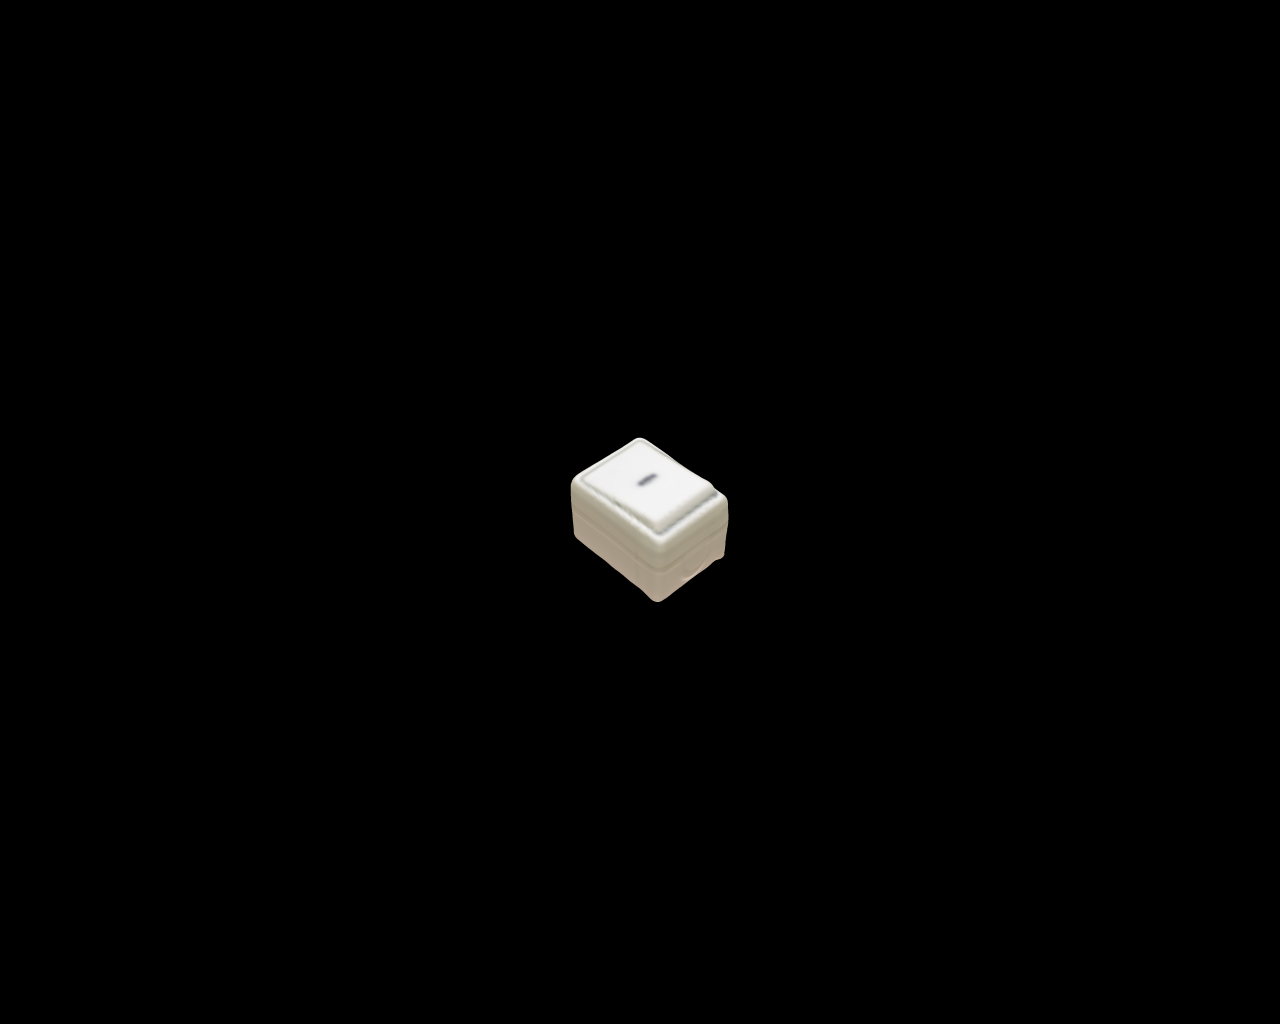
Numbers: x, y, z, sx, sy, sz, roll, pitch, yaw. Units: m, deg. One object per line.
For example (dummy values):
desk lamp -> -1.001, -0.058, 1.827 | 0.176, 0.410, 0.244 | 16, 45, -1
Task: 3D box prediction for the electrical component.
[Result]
electrical component -> 0.001, -0.003, 0.650 | 0.062, 0.061, 0.096 | -33, 54, -29
